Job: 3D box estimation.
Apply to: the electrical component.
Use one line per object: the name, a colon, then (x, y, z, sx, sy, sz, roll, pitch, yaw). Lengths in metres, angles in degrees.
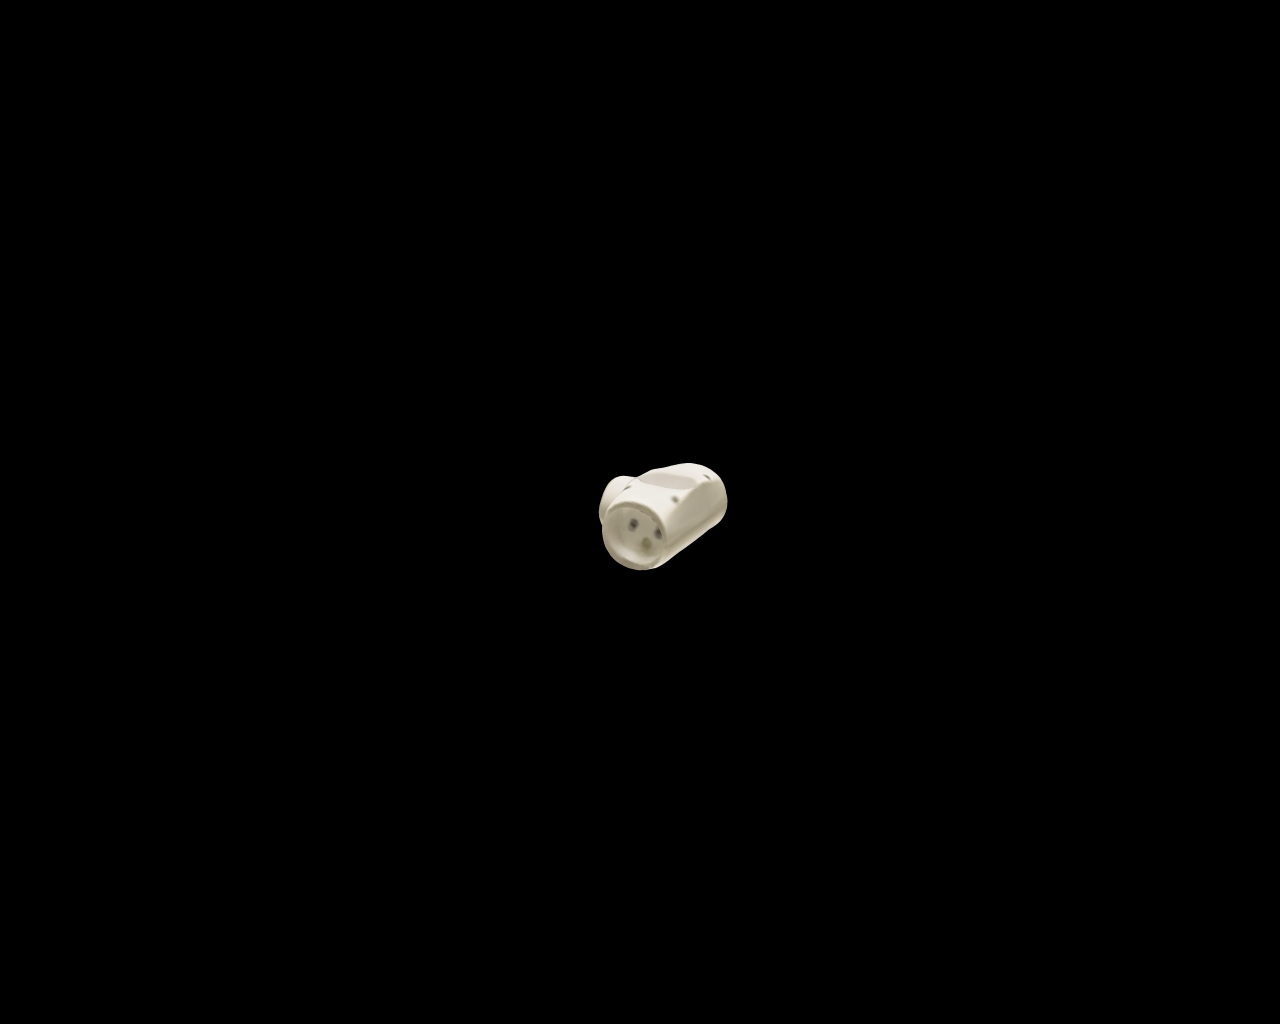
electrical component: (0.001, -0.003, 0.650, 0.079, 0.043, 0.077, 13, 26, 29)
